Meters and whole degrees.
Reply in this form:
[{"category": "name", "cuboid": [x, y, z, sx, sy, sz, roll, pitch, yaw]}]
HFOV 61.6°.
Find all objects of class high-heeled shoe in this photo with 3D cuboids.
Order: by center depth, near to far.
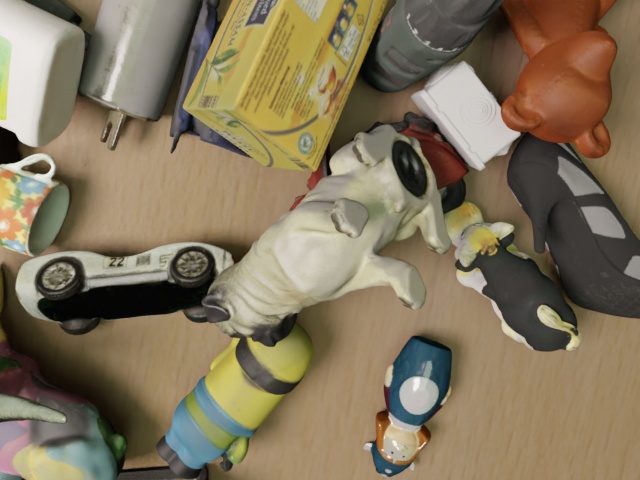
[{"category": "high-heeled shoe", "cuboid": [0.290, -0.014, 0.561, 0.248, 0.086, 0.145, 26, 61, -24]}]

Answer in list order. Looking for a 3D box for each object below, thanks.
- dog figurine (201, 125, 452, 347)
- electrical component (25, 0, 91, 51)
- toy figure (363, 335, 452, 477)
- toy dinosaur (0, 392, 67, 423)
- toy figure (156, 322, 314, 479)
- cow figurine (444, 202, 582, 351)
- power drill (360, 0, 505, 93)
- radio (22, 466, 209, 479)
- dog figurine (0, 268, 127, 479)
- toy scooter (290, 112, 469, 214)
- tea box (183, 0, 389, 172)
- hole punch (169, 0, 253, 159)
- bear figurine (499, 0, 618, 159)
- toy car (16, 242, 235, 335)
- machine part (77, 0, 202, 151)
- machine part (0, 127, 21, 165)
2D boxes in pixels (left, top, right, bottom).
[{"category": "dog figurine", "cuboid": [-0.004, -0.003, 0.456, 0.191, 0.172, 0.121, -21, 110, 41]}, {"category": "electrical component", "cuboid": [-0.260, -0.196, 0.499, 0.094, 0.021, 0.063, 35, 91, -8]}, {"category": "toy figure", "cuboid": [0.088, 0.175, 0.550, 0.064, 0.057, 0.154, 21, 95, 32]}, {"category": "toy dinosaur", "cuboid": [-0.386, 0.094, 0.406, 0.405, 0.131, 0.192, 31, 118, 9]}, {"category": "toy figure", "cuboid": [-0.077, 0.150, 0.513, 0.180, 0.089, 0.082, -46, 103, -3]}, {"category": "cow figurine", "cuboid": [0.181, 0.037, 0.525, 0.068, 0.098, 0.167, -41, 98, 5]}, {"category": "power drill", "cuboid": [0.120, -0.226, 0.444, 0.086, 0.232, 0.207, 25, 76, -12]}, {"category": "radio", "cuboid": [-0.220, 0.277, 0.488, 0.230, 0.131, 0.073, -4, 97, -5]}, {"category": "dog figurine", "cuboid": [-0.279, 0.129, 0.482, 0.192, 0.108, 0.219, -5, 93, 1]}, {"category": "toy scooter", "cuboid": [0.045, -0.071, 0.515, 0.184, 0.075, 0.135, -19, 96, 1]}, {"category": "tea box", "cuboid": [-0.021, -0.150, 0.420, 0.098, 0.068, 0.169, 34, 76, -45]}, {"category": "hole punch", "cuboid": [-0.082, -0.134, 0.480, 0.092, 0.116, 0.142, 17, 93, -15]}, {"category": "bear figurine", "cuboid": [0.219, -0.178, 0.464, 0.120, 0.132, 0.196, 18, 53, -9]}, {"category": "toy car", "cuboid": [-0.173, 0.042, 0.502, 0.202, 0.056, 0.073, -5, 139, -6]}, {"category": "machine part", "cuboid": [-0.151, -0.196, 0.470, 0.079, 0.079, 0.243, 21, 102, -7]}, {"category": "machine part", "cuboid": [-0.354, -0.120, 0.480, 0.179, 0.056, 0.179, 0, 94, -5]}]
